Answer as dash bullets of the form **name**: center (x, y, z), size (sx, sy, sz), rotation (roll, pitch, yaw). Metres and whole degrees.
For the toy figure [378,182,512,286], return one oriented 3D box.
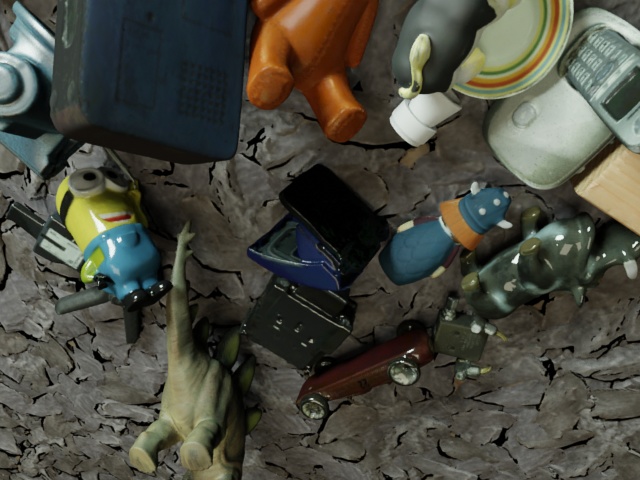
- **toy figure**: center (0.133, -0.008, 0.575), size (0.154, 0.058, 0.064), rotation (-36, 115, 23)

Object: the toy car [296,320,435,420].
- **toy car**: center (0.056, 0.170, 0.683), size (0.202, 0.089, 0.053), rotation (-32, 107, 26)

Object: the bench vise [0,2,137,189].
- **bench vise**: center (-0.207, -0.161, 0.503), size (0.129, 0.223, 0.240), rotation (43, 89, 3)

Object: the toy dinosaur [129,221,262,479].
- **toy dinosaur**: center (-0.152, 0.214, 0.690), size (0.105, 0.199, 0.470), rotation (4, 120, 10)

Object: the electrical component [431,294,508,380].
- **electrical component**: center (0.177, 0.120, 0.652), size (0.078, 0.045, 0.102), rotation (15, 123, 1)

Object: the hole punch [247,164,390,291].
- **hole punch**: center (-0.001, -0.002, 0.568), size (0.116, 0.142, 0.092), rotation (42, 120, 1)

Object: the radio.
- **radio**: center (-0.127, -0.180, 0.417), size (0.073, 0.131, 0.229), rotation (2, 89, 47)

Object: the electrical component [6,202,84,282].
- **electrical component**: center (-0.328, -0.009, 0.680), size (0.119, 0.048, 0.075), rotation (35, 122, -10)

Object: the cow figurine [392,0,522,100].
- **cow figurine**: center (0.109, -0.188, 0.408), size (0.068, 0.098, 0.167), rotation (39, 139, 14)

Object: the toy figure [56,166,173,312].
- **toy figure**: center (-0.239, -0.002, 0.609), size (0.089, 0.082, 0.180), rotation (-34, 78, 16)

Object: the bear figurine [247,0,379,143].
- **bear figurine**: center (0.028, -0.198, 0.441), size (0.120, 0.132, 0.196), rotation (19, 135, -38)

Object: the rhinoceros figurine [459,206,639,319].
- **rhinoceros figurine**: center (0.239, 0.029, 0.564), size (0.190, 0.073, 0.112), rotation (-29, 110, 27)

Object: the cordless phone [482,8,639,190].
- **cordless phone**: center (0.212, -0.091, 0.429), size (0.089, 0.184, 0.146), rotation (30, 123, -12)

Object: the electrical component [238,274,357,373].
- **electrical component**: center (-0.022, 0.092, 0.671), size (0.115, 0.058, 0.134), rotation (30, 123, -10)
